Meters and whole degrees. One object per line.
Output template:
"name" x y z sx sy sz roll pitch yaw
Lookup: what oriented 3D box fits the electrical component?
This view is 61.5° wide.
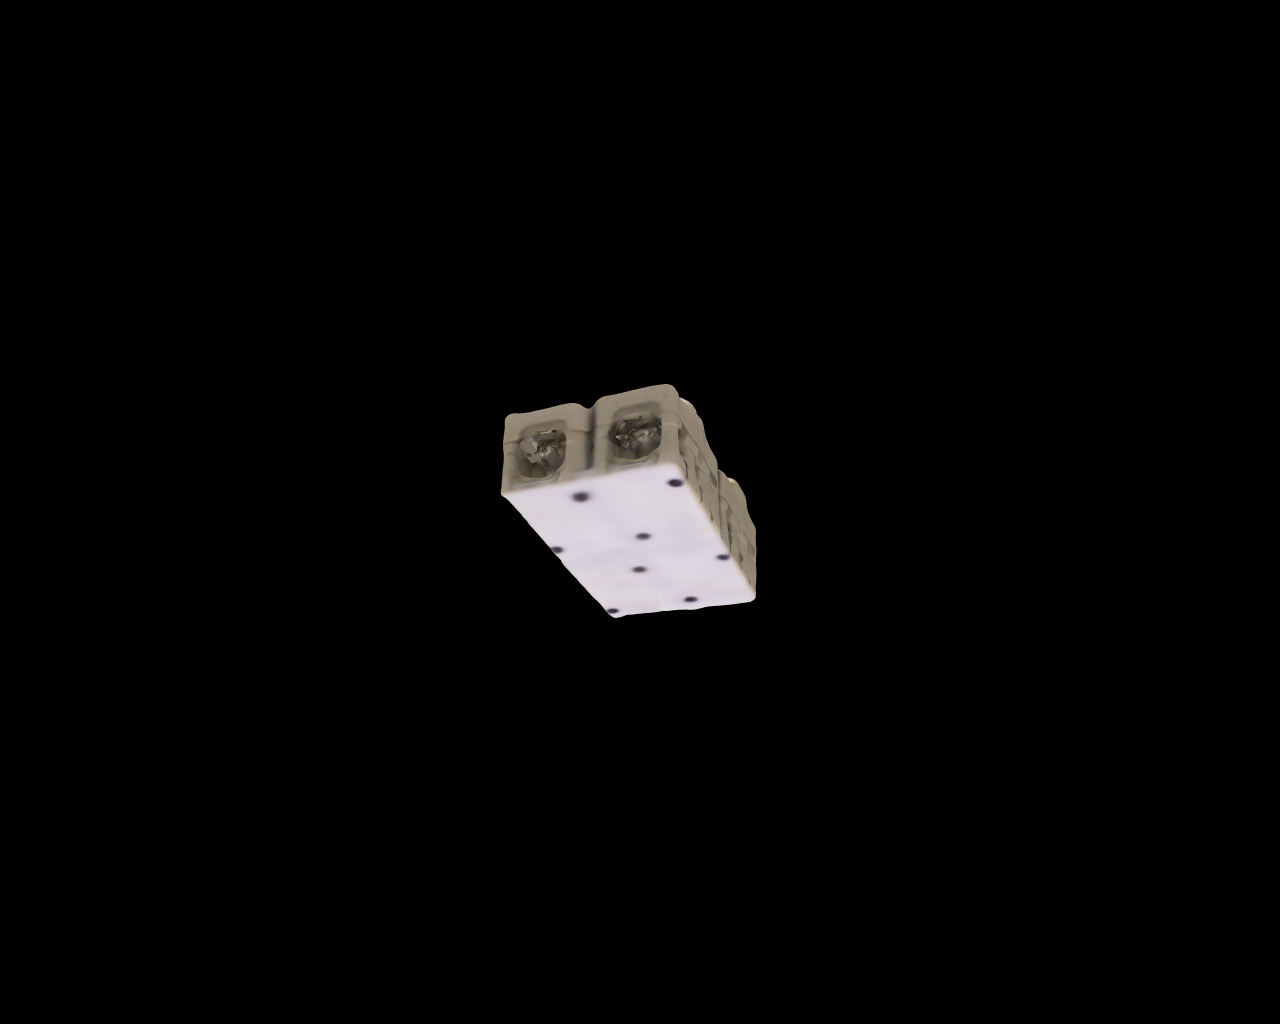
"electrical component" 0.001 -0.003 0.650 0.105 0.060 0.186 -9 -30 17
